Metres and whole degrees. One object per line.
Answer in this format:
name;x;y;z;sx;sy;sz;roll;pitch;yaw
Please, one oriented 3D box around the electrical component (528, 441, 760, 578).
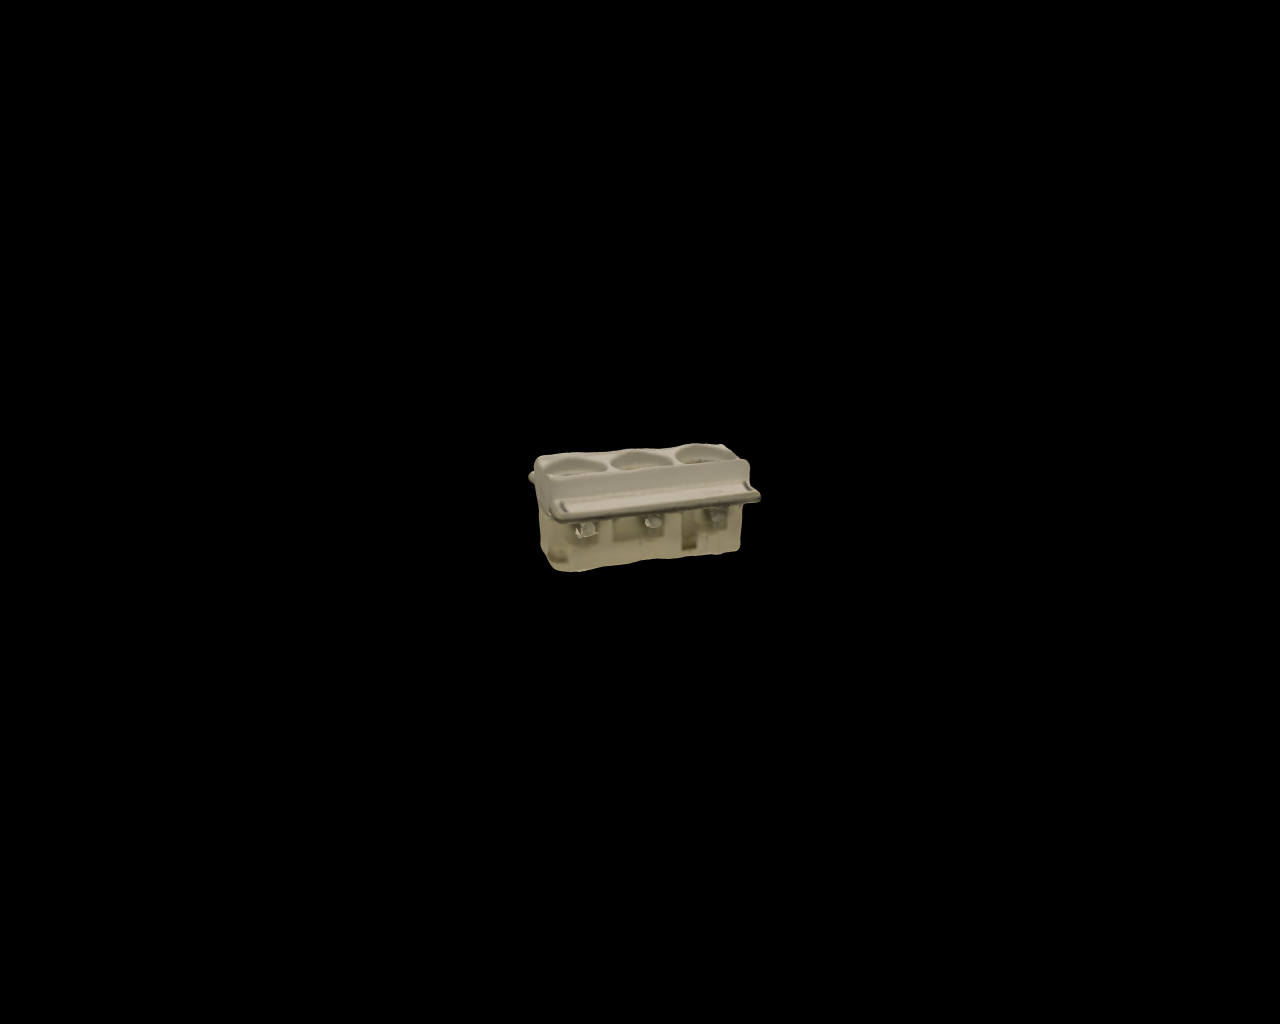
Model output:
electrical component;0.001;-0.003;0.650;0.121;0.063;0.079;-6;20;-16
